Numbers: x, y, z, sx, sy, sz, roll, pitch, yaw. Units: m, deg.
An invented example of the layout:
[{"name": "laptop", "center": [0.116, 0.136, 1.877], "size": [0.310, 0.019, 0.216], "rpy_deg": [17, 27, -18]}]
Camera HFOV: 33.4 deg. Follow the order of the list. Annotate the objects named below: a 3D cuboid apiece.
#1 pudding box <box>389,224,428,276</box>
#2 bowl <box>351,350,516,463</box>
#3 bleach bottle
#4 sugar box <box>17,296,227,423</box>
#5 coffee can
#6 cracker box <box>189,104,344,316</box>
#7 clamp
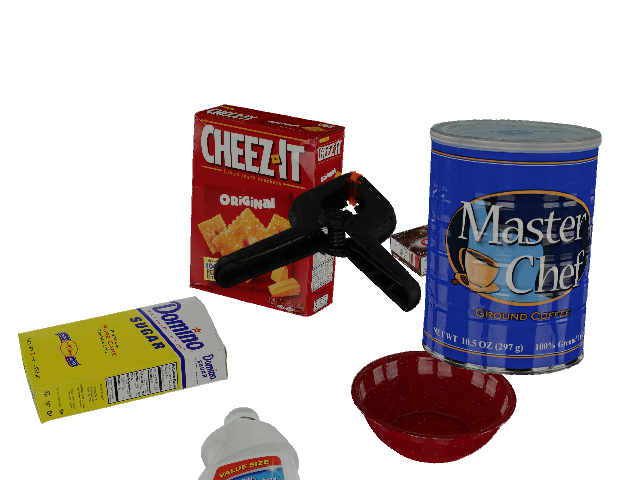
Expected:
[{"name": "pudding box", "center": [0.174, 0.009, 1.600], "size": [0.113, 0.039, 0.090], "rpy_deg": [-18, 27, -20]}, {"name": "bowl", "center": [0.110, 0.171, 1.056], "size": [0.162, 0.055, 0.162], "rpy_deg": [0, 24, 0]}, {"name": "bleach bottle", "center": [-0.060, 0.210, 0.780], "size": [0.102, 0.068, 0.251], "rpy_deg": [-5, 29, -5]}, {"name": "sugar box", "center": [-0.183, 0.107, 0.991], "size": [0.176, 0.048, 0.093], "rpy_deg": [-14, 35, -17]}, {"name": "coffee can", "center": [0.117, 0.000, 0.664], "size": [0.103, 0.140, 0.103], "rpy_deg": [1, 13, 0]}, {"name": "cracker box", "center": [-0.065, -0.034, 1.217], "size": [0.164, 0.214, 0.072], "rpy_deg": [14, 22, 26]}, {"name": "clamp", "center": [0.022, -0.003, 0.907], "size": [0.165, 0.036, 0.209], "rpy_deg": [11, 29, 15]}]
